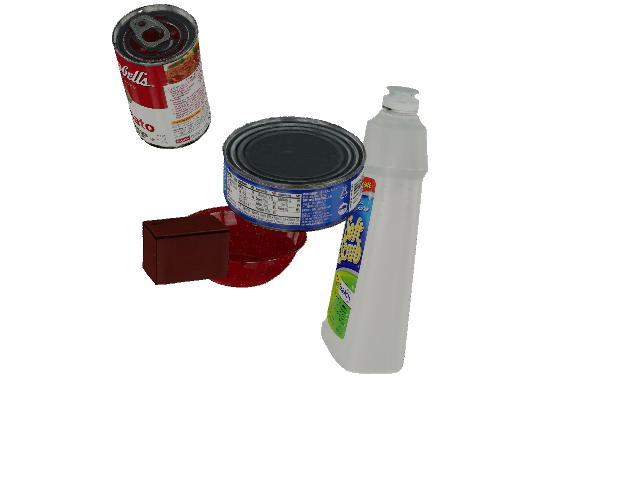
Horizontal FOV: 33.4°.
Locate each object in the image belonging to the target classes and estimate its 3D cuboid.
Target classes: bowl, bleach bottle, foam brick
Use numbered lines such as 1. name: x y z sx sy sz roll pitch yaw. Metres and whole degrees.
1. bowl: -0.099 0.013 1.318 0.162 0.055 0.162 4 25 -2
2. bleach bottle: 0.053 -0.013 0.951 0.068 0.251 0.103 2 19 -14
3. foam brick: -0.135 0.008 1.072 0.078 0.051 0.053 -6 21 -23

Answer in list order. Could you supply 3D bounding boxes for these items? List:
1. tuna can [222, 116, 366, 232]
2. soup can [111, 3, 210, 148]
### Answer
1. tuna can: -0.016 -0.040 0.643 0.086 0.034 0.086 2 33 -2
2. soup can: -0.128 -0.133 0.875 0.068 0.068 0.102 0 -36 2
